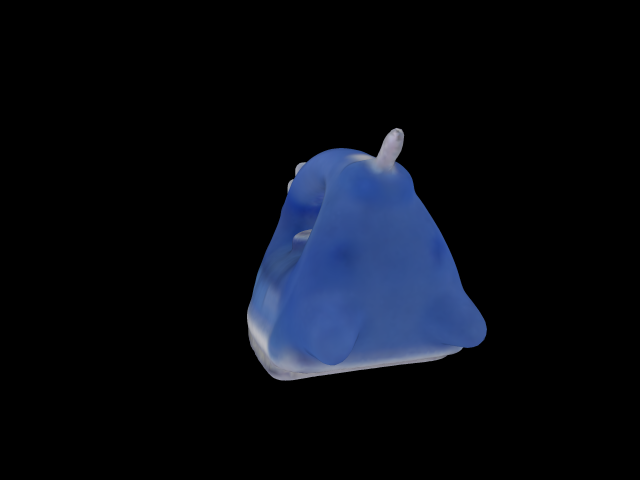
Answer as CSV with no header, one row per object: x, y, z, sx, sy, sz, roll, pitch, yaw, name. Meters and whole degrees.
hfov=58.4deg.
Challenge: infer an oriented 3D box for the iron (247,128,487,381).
0.004,0.001,0.400,0.119,0.141,0.257,-2,7,-19,iron
